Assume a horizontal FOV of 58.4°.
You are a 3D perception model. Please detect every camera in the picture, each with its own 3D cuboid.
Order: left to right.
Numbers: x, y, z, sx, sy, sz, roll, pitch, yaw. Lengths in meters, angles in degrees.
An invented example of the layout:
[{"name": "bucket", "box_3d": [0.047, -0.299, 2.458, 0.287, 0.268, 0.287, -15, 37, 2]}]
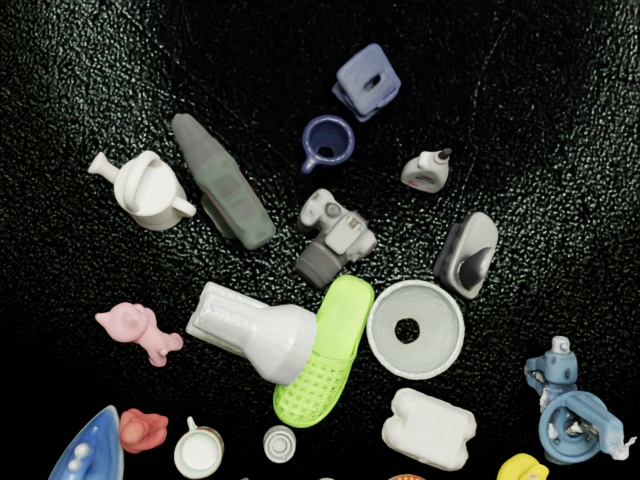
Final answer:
[{"name": "camera", "box_3d": [0.009, 0.004, 0.991, 0.143, 0.100, 0.137, 41, 78, 3]}]

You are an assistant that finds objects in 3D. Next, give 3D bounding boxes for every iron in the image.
[{"name": "iron", "box_3d": [-0.373, 0.384, 0.861, 0.118, 0.141, 0.258, 14, 78, -2]}]

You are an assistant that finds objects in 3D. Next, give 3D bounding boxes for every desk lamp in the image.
[{"name": "desk lamp", "box_3d": [-0.114, 0.140, 0.896, 0.203, 0.213, 0.118, 22, 78, -1]}]

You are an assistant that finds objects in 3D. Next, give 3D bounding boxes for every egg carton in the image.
[{"name": "egg carton", "box_3d": [0.183, 0.320, 0.963, 0.150, 0.069, 0.107, 21, 78, -1]}]

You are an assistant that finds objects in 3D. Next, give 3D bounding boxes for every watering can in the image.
[{"name": "watering can", "box_3d": [-0.288, -0.084, 0.932, 0.173, 0.194, 0.101, 4, 79, -4]}]

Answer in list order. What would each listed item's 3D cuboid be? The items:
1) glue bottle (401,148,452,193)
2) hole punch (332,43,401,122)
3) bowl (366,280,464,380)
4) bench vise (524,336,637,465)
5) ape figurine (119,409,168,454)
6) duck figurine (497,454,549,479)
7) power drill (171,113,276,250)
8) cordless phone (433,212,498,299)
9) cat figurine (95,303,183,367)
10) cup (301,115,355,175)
[{"name": "glue bottle", "box_3d": [0.195, -0.127, 0.997, 0.078, 0.173, 0.037, 15, 78, -2]}, {"name": "hole punch", "box_3d": [0.091, -0.291, 1.060, 0.109, 0.091, 0.101, -42, 85, -11]}, {"name": "bowl", "box_3d": [0.158, 0.155, 0.990, 0.167, 0.074, 0.167, 1, 79, -5]}, {"name": "bench vise", "box_3d": [0.401, 0.267, 0.918, 0.121, 0.219, 0.207, -21, 82, -9]}, {"name": "ape figurine", "box_3d": [-0.288, 0.304, 0.909, 0.076, 0.092, 0.078, -40, 85, -11]}, {"name": "duck figurine", "box_3d": [0.343, 0.414, 0.952, 0.077, 0.086, 0.105, 33, 78, 2]}, {"name": "power drill", "box_3d": [-0.157, -0.078, 0.936, 0.076, 0.208, 0.229, -36, 84, -11]}, {"name": "cordless phone", "box_3d": [0.271, 0.018, 0.971, 0.094, 0.185, 0.148, 22, 78, -1]}, {"name": "cat figurine", "box_3d": [-0.292, 0.148, 0.926, 0.128, 0.117, 0.067, 39, 78, 3]}, {"name": "cup", "box_3d": [0.004, -0.154, 1.024, 0.091, 0.095, 0.118, 36, 78, 2]}]
